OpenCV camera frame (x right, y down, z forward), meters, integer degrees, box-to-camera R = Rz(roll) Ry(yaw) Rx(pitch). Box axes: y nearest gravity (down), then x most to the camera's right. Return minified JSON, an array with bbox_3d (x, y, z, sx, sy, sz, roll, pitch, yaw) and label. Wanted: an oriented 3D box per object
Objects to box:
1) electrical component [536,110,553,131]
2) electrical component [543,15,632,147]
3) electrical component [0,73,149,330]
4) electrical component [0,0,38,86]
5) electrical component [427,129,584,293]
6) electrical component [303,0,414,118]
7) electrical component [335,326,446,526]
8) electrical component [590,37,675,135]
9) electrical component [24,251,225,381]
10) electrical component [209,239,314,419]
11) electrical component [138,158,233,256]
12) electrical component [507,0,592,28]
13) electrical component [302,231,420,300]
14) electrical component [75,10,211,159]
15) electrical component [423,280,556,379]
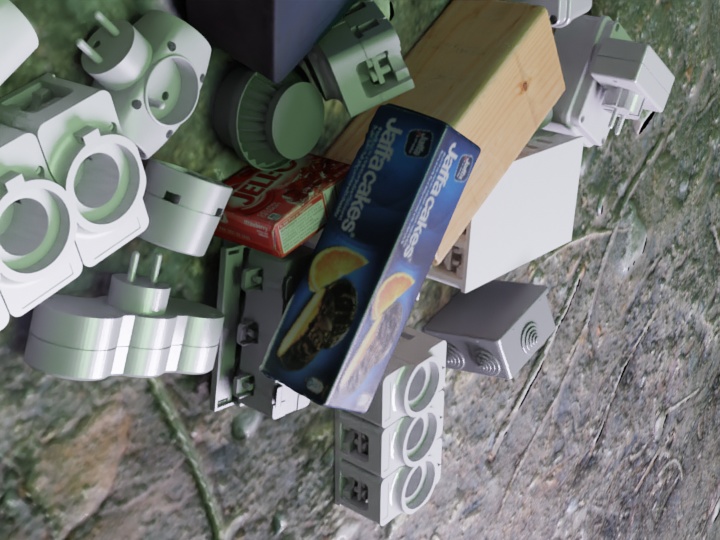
[{"bbox_3d":[0.155,-0.158,0.994,0.044,0.044,0.065,-61,149,-14],"label":"electrical component"},{"bbox_3d":[0.219,-0.185,1.052,0.078,0.057,0.113,26,84,-55],"label":"electrical component"},{"bbox_3d":[-0.190,-0.028,0.567,0.150,0.062,0.089,-41,135,-36],"label":"electrical component"},{"bbox_3d":[-0.208,-0.111,0.519,0.077,0.044,0.079,-54,142,-22],"label":"electrical component"},{"bbox_3d":[0.128,-0.061,0.984,0.186,0.060,0.105,-23,123,-47],"label":"electrical component"},{"bbox_3d":[-0.009,-0.150,0.725,0.056,0.089,0.050,-26,134,-2],"label":"electrical component"},{"bbox_3d":[0.029,0.135,0.942,0.089,0.062,0.150,-27,126,-45],"label":"electrical component"},{"bbox_3d":[0.251,-0.165,1.010,0.083,0.047,0.075,22,87,-55],"label":"electrical component"},{"bbox_3d":[-0.139,0.024,0.669,0.138,0.052,0.073,3,103,-54],"label":"electrical component"},{"bbox_3d":[-0.064,0.039,0.768,0.079,0.063,0.121,-16,119,-50],"label":"electrical component"},{"bbox_3d":[-0.114,-0.039,0.674,0.055,0.055,0.047,14,98,-55],"label":"electrical component"},{"bbox_3d":[0.152,-0.267,0.905,0.057,0.078,0.113,-34,131,-45],"label":"electrical component"},{"bbox_3d":[0.000,0.000,0.808,0.062,0.096,0.061,-34,131,-40],"label":"electrical component"},{"bbox_3d":[-0.133,-0.116,0.619,0.077,0.044,0.079,-62,145,-12],"label":"electrical component"},{"bbox_3d":[0.123,0.054,1.000,0.100,0.100,0.048,-42,123,-35],"label":"electrical component"}]
